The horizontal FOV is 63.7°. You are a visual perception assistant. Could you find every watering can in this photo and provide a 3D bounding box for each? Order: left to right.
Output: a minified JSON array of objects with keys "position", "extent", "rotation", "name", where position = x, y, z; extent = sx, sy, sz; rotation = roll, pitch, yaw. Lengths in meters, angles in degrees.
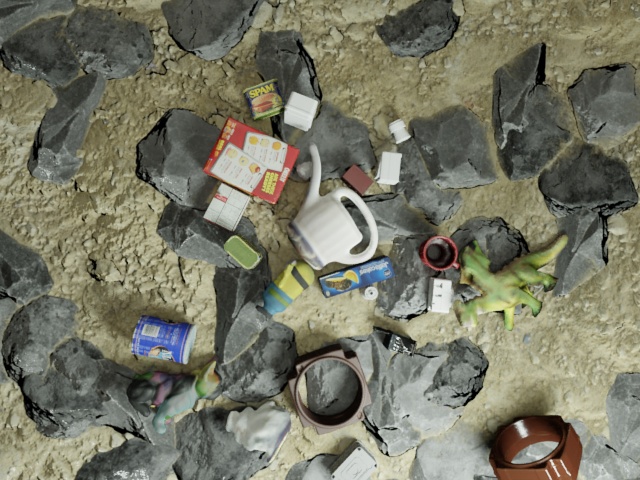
[{"position":[0.004,-0.070,1.384],"extent":[0.225,0.104,0.347],"rotation":[-36,93,-4],"name":"watering can"}]

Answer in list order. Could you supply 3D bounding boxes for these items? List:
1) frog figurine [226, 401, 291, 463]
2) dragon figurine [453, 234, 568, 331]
[{"position":[-0.159,0.479,1.343],"extent":[0.160,0.120,0.140],"rotation":[31,53,7],"name":"frog figurine"},{"position":[0.501,0.087,1.415],"extent":[0.243,0.120,0.416],"rotation":[35,69,4],"name":"dragon figurine"}]
